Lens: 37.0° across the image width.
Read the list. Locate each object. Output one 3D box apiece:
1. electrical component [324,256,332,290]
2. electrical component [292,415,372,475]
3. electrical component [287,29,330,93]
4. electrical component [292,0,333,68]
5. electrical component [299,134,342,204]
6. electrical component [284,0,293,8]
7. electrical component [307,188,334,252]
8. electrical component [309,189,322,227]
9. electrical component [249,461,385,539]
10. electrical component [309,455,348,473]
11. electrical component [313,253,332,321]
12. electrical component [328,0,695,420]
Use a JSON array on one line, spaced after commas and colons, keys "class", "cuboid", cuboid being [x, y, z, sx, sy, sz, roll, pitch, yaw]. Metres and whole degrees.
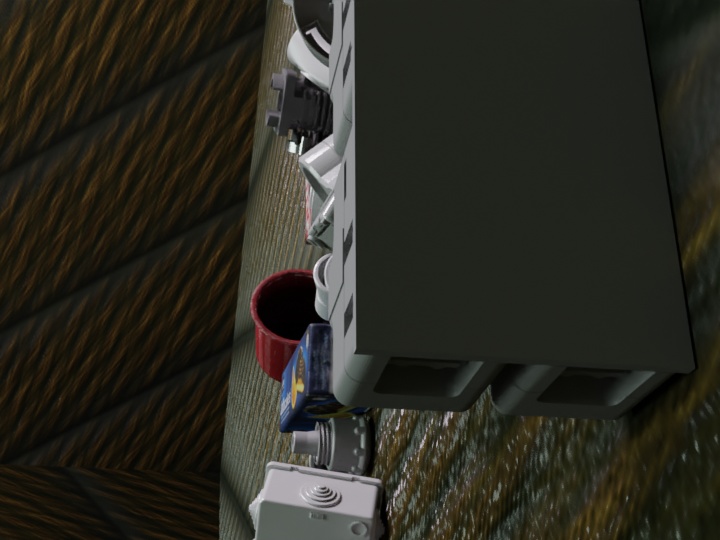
[{"class": "electrical component", "cuboid": [0.000, 0.000, 0.837, 0.055, 0.048, 0.066, 131, 143, -63]}, {"class": "electrical component", "cuboid": [-0.023, 0.139, 0.861, 0.048, 0.062, 0.048, -176, 90, -81]}, {"class": "electrical component", "cuboid": [-0.014, -0.174, 0.944, 0.044, 0.077, 0.079, -54, -26, 9]}, {"class": "electrical component", "cuboid": [0.002, -0.186, 0.758, 0.064, 0.099, 0.099, 161, 113, -87]}, {"class": "electrical component", "cuboid": [0.023, -0.052, 0.653, 0.138, 0.074, 0.052, 44, 169, 52]}, {"class": "electrical component", "cuboid": [-0.011, -0.253, 0.954, 0.076, 0.083, 0.047, -42, -26, -42]}, {"class": "electrical component", "cuboid": [0.030, -0.021, 0.555, 0.061, 0.096, 0.062, -59, 5, -11]}, {"class": "electrical component", "cuboid": [-0.010, -0.068, 0.942, 0.099, 0.064, 0.099, 9, -90, -86]}, {"class": "electrical component", "cuboid": [-0.033, 0.197, 0.794, 0.048, 0.100, 0.099, -75, -7, -67]}, {"class": "electrical component", "cuboid": [-0.023, 0.158, 0.923, 0.065, 0.044, 0.044, -167, 81, -85]}, {"class": "electrical component", "cuboid": [-0.022, 0.019, 0.981, 0.065, 0.044, 0.044, 100, 170, -60]}, {"class": "electrical component", "cuboid": [0.045, -0.044, 0.388, 0.060, 0.105, 0.186, 111, 161, -62]}]
